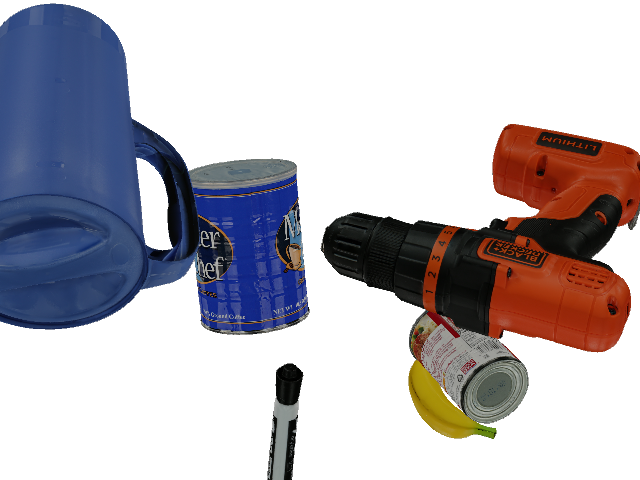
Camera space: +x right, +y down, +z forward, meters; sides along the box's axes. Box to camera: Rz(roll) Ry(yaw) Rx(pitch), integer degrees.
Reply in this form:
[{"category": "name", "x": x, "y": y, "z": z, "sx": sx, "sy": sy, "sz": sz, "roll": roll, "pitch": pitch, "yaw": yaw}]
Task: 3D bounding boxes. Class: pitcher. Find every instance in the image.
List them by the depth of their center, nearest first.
[{"category": "pitcher", "x": -0.186, "y": -0.063, "z": 0.790, "sx": 0.145, "sy": 0.243, "sz": 0.149, "roll": -23, "pitch": -44, "yaw": 14}]

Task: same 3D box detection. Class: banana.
[{"category": "banana", "x": 0.140, "y": 0.185, "z": 1.271, "sx": 0.069, "sy": 0.037, "sz": 0.198, "roll": 10, "pitch": 21, "yaw": -19}]

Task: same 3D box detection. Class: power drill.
[{"category": "power drill", "x": 0.116, "y": -0.010, "z": 0.671, "sx": 0.185, "sy": 0.057, "sz": 0.187, "roll": 17, "pitch": 37, "yaw": 21}]

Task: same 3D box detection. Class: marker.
[{"category": "marker", "x": -0.026, "y": 0.137, "z": 0.761, "sx": 0.020, "sy": 0.121, "sz": 0.020, "roll": 4, "pitch": 33, "yaw": -3}]

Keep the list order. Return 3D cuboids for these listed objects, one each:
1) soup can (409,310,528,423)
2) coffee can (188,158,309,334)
[{"category": "soup can", "x": 0.132, "y": 0.108, "z": 0.955, "sx": 0.068, "sy": 0.068, "sz": 0.102, "roll": 0, "pitch": 25, "yaw": -25}, {"category": "coffee can", "x": -0.067, "y": 0.003, "z": 0.977, "sx": 0.103, "sy": 0.140, "sz": 0.103, "roll": -5, "pitch": 14, "yaw": 1}]
